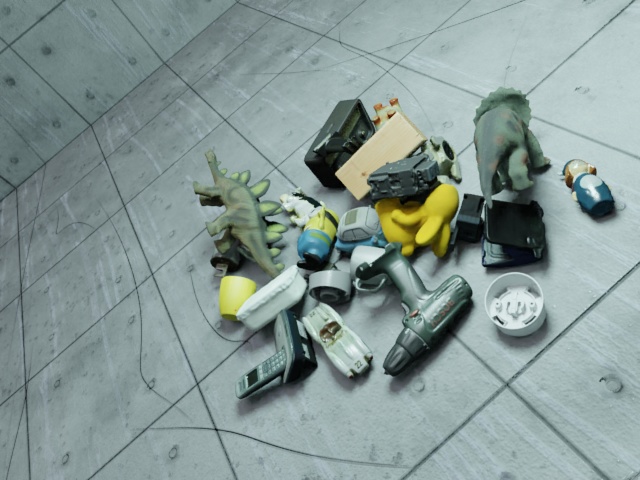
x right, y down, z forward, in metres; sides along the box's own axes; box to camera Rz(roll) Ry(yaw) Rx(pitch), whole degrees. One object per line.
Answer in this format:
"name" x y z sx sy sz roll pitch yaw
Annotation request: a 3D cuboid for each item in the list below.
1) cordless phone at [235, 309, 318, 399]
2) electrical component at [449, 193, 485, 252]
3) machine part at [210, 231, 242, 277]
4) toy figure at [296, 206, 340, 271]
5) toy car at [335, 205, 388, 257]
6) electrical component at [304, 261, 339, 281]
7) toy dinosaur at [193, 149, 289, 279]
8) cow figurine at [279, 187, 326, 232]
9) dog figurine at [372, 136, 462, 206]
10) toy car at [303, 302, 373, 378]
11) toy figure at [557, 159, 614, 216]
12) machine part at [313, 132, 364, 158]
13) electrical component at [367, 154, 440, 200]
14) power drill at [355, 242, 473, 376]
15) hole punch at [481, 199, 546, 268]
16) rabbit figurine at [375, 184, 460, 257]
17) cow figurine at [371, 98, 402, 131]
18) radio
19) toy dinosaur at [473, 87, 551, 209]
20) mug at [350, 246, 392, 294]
"cordless phone" -0.108 0.250 1.148 0.184 0.088 0.147 -34 41 13
"electrical component" 0.300 -0.029 1.095 0.048 0.074 0.119 13 56 16
"machine part" -0.242 0.001 1.478 0.079 0.079 0.243 -13 46 27
"toy figure" -0.005 -0.002 1.282 0.082 0.089 0.180 -23 36 31
"toy car" 0.099 -0.027 1.232 0.162 0.102 0.109 -7 49 29
"electrical component" 0.007 0.081 1.261 0.094 0.021 0.063 14 63 43
"toy dinosaur" -0.190 -0.053 1.366 0.199 0.105 0.471 -24 68 -4
"cow figurine" -0.044 -0.088 1.419 0.098 0.068 0.168 -34 43 -3
"dog figurine" 0.220 -0.152 1.272 0.191 0.121 0.172 -26 5 41
"toy car" 0.034 0.203 1.102 0.073 0.056 0.202 -43 40 -4
"toy figure" 0.513 -0.111 1.037 0.064 0.057 0.154 4 43 -9
"machine part" 0.043 -0.231 1.305 0.084 0.039 0.139 -44 31 -21
"electrical component" 0.180 -0.134 1.130 0.134 0.058 0.115 -6 22 33
"power drill" 0.158 0.117 1.033 0.232 0.085 0.207 -38 59 -6
"hole punch" 0.368 -0.006 1.038 0.116 0.092 0.142 8 50 7
"rabbit figurine" 0.216 -0.047 1.124 0.173 0.121 0.162 -33 45 32
"cow figurine" 0.187 -0.277 1.397 0.085 0.127 0.195 -20 29 20
"radio" 0.059 -0.256 1.447 0.073 0.131 0.229 8 59 41
"toy dinosaur" 0.360 -0.199 1.070 0.131 0.192 0.405 -24 6 29
"mug" 0.124 0.064 1.146 0.107 0.080 0.109 2 49 27
